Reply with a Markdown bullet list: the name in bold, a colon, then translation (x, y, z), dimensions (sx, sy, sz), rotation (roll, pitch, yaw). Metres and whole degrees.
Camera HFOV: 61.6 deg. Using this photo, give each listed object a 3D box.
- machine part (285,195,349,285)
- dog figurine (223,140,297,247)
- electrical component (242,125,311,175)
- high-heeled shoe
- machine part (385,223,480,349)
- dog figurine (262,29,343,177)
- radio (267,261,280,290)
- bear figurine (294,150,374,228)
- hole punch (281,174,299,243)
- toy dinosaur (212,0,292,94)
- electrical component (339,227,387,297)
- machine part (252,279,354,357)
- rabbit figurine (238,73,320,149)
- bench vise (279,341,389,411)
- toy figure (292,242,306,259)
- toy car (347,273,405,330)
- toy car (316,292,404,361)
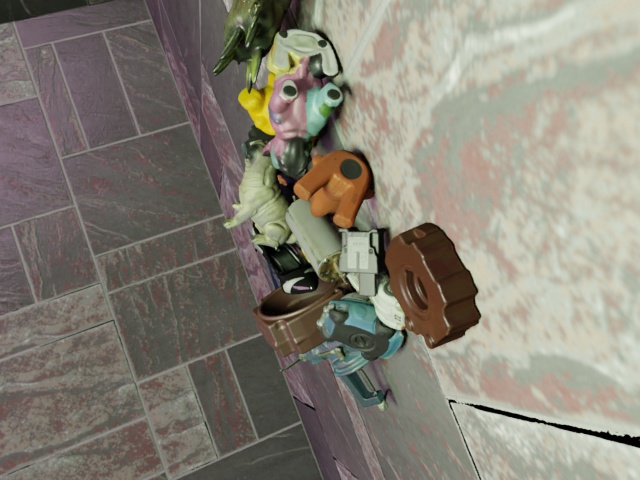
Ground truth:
- **machine part**: translation (-0.002, -0.003, 1.016), dimensions (0.079, 0.079, 0.243), rotation (85, 159, -44)
- **dog figurine**: translation (-0.093, -0.093, 1.095), dimensions (0.190, 0.172, 0.121), rotation (-58, 20, 33)
- **electrical component**: translation (-0.101, -0.203, 1.185), dimensions (0.058, 0.134, 0.115), rotation (146, 106, -74)
- **high-heeled shoe**: translation (-0.078, 0.027, 1.162), dimensions (0.249, 0.086, 0.145), rotation (17, 130, 61)
- **machine part**: translation (0.154, 0.066, 0.770), dimensions (0.179, 0.056, 0.179), rotation (162, 90, -75)
- **dog figurine**: translation (-0.045, -0.221, 0.923), dimensions (0.219, 0.108, 0.191), rotation (122, 142, -62)
- **radio**: translation (-0.056, 0.091, 1.394), dimensions (0.131, 0.073, 0.229), rotation (-4, 108, 33)
- **bear figurine**: translation (0.013, -0.079, 0.950), dimensions (0.120, 0.132, 0.196), rotation (37, 158, -6)
- **hole punch**: translation (-0.053, -0.066, 1.200), dimensions (0.142, 0.092, 0.115), rotation (37, 156, 17)
- **toy dinosaur**: translation (-0.111, -0.360, 0.903), dimensions (0.471, 0.105, 0.198), rotation (-165, 92, -81)
- **electrical component**: translation (0.071, 0.037, 0.899), dimensions (0.075, 0.047, 0.119), rotation (6, 96, 28)
- **machine part**: translation (-0.033, 0.148, 1.146), dimensions (0.201, 0.201, 0.087), rotation (20, 134, 67)
- **rabbit figurine**: translation (-0.064, -0.232, 1.064), dimensions (0.173, 0.122, 0.162), rotation (35, 148, 39)
- **bench vise**: translation (0.058, 0.274, 1.168), dimensions (0.240, 0.224, 0.129), rotation (56, -150, -4)
- **toy figure**: translation (-0.043, 0.057, 1.280), dimensions (0.082, 0.089, 0.180), rotation (-60, -37, -63)
- **toy car**: translation (0.102, 0.083, 0.975), dimensions (0.202, 0.056, 0.073), rotation (-128, 23, -50)
- **toy car**: translation (0.081, 0.153, 1.028), dimensions (0.103, 0.162, 0.109), rotation (-68, -2, -47)
